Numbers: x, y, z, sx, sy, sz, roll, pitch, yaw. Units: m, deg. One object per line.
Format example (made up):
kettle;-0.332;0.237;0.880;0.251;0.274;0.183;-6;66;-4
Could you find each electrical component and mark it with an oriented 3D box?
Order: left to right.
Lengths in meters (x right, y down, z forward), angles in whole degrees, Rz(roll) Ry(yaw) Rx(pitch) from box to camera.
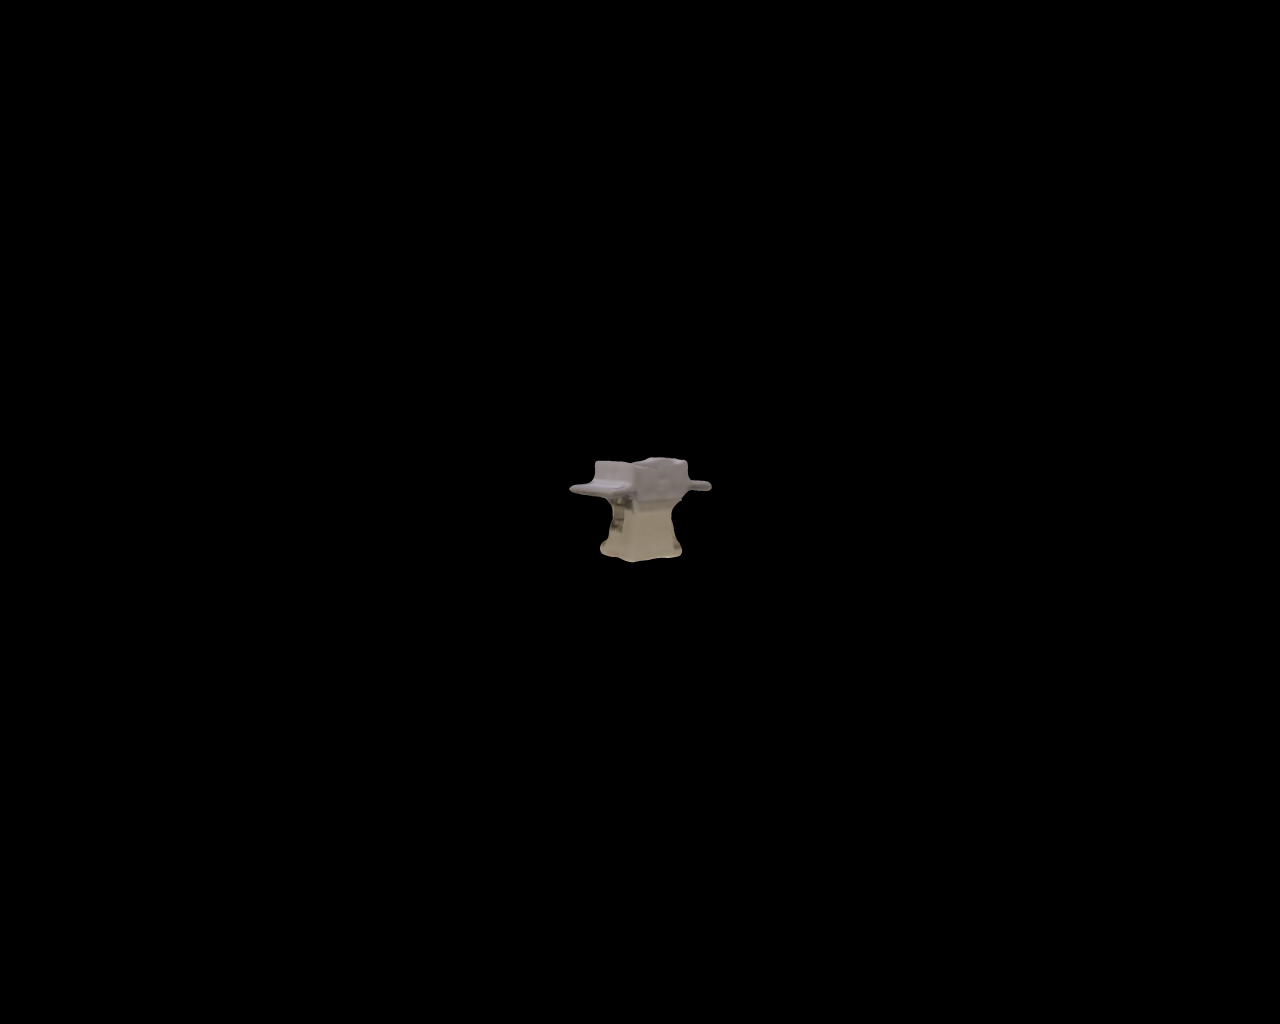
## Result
electrical component;0.001;-0.003;0.650;0.081;0.063;0.042;-6;9;-36
